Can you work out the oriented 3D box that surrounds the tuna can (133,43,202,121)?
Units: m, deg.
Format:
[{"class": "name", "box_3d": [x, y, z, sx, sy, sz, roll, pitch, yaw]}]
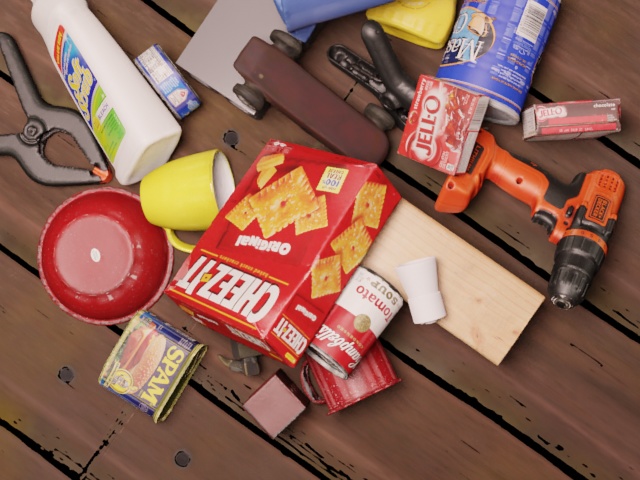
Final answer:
[{"class": "tuna can", "box_3d": [-0.170, -0.178, 1.198, 0.034, 0.086, 0.086, -37, 86, -1]}]

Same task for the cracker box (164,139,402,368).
[{"class": "cracker box", "box_3d": [-0.041, 0.005, 1.111, 0.164, 0.072, 0.213, 19, 69, 43]}]

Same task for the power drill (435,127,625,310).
[{"class": "power drill", "box_3d": [0.223, -0.029, 1.147, 0.187, 0.057, 0.184, 26, 55, 5]}]

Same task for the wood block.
[{"class": "wood block", "box_3d": [0.130, 0.038, 1.166, 0.206, 0.091, 0.090, 35, 90, 5]}]

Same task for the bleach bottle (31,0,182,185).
[{"class": "bleach bottle", "box_3d": [-0.257, -0.190, 1.208, 0.067, 0.103, 0.251, -28, 77, -37]}]

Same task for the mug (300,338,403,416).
[{"class": "mug", "box_3d": [0.024, 0.141, 1.177, 0.117, 0.093, 0.081, -32, 79, 37]}]

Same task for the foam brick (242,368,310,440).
[{"class": "foam brick", "box_3d": [-0.047, 0.180, 1.179, 0.051, 0.078, 0.053, -44, 88, 0]}]

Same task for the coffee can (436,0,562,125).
[{"class": "coffee can", "box_3d": [0.191, -0.209, 1.165, 0.103, 0.103, 0.140, 20, 89, 4]}]

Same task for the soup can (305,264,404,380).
[{"class": "soup can", "box_3d": [0.032, 0.084, 1.103, 0.068, 0.068, 0.102, 38, 77, 4]}]

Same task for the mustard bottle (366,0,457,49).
[{"class": "mustard bottle", "box_3d": [0.130, -0.318, 1.196, 0.096, 0.058, 0.191, 23, 89, 13]}]

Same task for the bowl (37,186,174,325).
[{"class": "bowl", "box_3d": [-0.250, 0.017, 1.211, 0.162, 0.055, 0.162, 0, 88, 4]}]

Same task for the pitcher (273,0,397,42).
[{"class": "pitcher", "box_3d": [0.059, -0.313, 1.091, 0.243, 0.149, 0.145, -14, 75, -2]}]

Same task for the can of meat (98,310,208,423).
[{"class": "can of meat", "box_3d": [-0.189, 0.140, 1.201, 0.084, 0.057, 0.102, 31, 89, 8]}]

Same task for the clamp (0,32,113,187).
[{"class": "clamp", "box_3d": [-0.328, -0.134, 1.231, 0.210, 0.036, 0.164, 24, 89, 2]}]

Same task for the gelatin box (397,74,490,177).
[{"class": "gelatin box", "box_3d": [0.128, -0.119, 1.115, 0.073, 0.030, 0.089, 26, 109, 30]}]

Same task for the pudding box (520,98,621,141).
[{"class": "pudding box", "box_3d": [0.268, -0.129, 1.151, 0.090, 0.113, 0.039, -3, 91, 3]}]

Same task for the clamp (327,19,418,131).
[{"class": "clamp", "box_3d": [0.077, -0.167, 1.185, 0.039, 0.120, 0.171, -42, 108, -13]}]
